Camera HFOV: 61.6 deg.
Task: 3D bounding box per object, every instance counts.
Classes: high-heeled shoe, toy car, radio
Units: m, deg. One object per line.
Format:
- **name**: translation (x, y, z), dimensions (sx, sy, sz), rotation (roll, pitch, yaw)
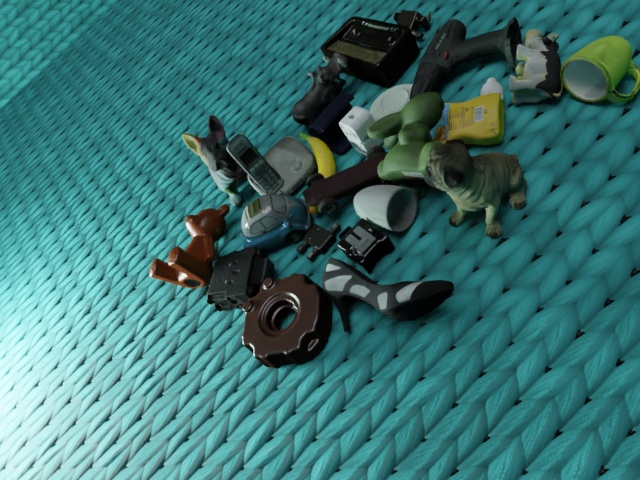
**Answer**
- **high-heeled shoe**: translation (0.105, 0.063, 0.896), dimensions (0.249, 0.086, 0.145), rotation (-24, 59, 34)
- **toy car**: translation (-0.106, -0.044, 1.112), dimensions (0.162, 0.102, 0.109), rotation (-24, 47, 13)
- **radio**: translation (0.120, -0.458, 1.293), dimensions (0.131, 0.073, 0.230), rotation (-47, 46, -6)
- **toy car**: translation (0.064, -0.117, 1.078), dimensions (0.202, 0.053, 0.089), rotation (-26, 60, 0)

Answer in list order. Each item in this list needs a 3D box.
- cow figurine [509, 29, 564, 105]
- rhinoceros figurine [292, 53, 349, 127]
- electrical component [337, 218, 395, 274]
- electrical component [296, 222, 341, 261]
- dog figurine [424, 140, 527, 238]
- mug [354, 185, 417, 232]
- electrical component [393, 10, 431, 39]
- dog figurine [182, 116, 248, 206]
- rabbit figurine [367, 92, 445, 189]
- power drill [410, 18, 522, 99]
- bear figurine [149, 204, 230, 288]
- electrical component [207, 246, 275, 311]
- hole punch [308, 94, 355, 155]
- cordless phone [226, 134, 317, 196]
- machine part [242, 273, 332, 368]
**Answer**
- **cow figurine**: translation (0.420, -0.334, 1.014), dimensions (0.098, 0.068, 0.167), rotation (8, 66, 30)
- **rhinoceros figurine**: translation (0.002, -0.350, 1.264), dimensions (0.190, 0.112, 0.073), rotation (-54, 44, -2)
- **electrical component**: translation (0.074, 0.001, 1.001), dimensions (0.075, 0.047, 0.119), rotation (-43, 47, -3)
- **electrical component**: translation (-0.002, -0.003, 1.070), dimensions (0.094, 0.021, 0.063), rotation (-49, 45, -6)
- **dog figurine**: translation (0.258, -0.118, 0.873), dimensions (0.121, 0.190, 0.172), rotation (10, 62, 37)
- **mug**: translation (0.122, -0.072, 1.006), dimensions (0.107, 0.080, 0.109), rotation (16, 51, 46)
- **electrical component**: translation (0.222, -0.522, 1.300), dimensions (0.102, 0.045, 0.078), rotation (22, 100, 44)
- **dog figurine**: translation (-0.219, -0.196, 1.216), dimensions (0.108, 0.219, 0.192), rotation (-29, 48, 7)
- **rabbit figurine**: translation (0.178, -0.190, 1.005), dimensions (0.159, 0.121, 0.170), rotation (6, 78, 37)
- **power drill**: translation (0.306, -0.374, 1.119), dimensions (0.207, 0.085, 0.232), rotation (-4, 53, 39)
- **bear figurine**: translation (-0.273, 0.000, 1.168), dimensions (0.120, 0.132, 0.196), rotation (-22, 53, 41)
- **electrical component**: translation (-0.156, 0.077, 1.085), dimensions (0.134, 0.058, 0.115), rotation (-13, 54, 25)
- **hole punch**: translation (0.032, -0.266, 1.200), dimensions (0.142, 0.092, 0.116), rotation (-51, 43, -5)
- **cordless phone**: translation (-0.108, -0.182, 1.158), dimensions (0.146, 0.184, 0.089), rotation (-45, 41, -4)
- **machine part**: translation (-0.062, 0.144, 0.976), dimensions (0.179, 0.056, 0.179), rotation (-16, 52, 21)
